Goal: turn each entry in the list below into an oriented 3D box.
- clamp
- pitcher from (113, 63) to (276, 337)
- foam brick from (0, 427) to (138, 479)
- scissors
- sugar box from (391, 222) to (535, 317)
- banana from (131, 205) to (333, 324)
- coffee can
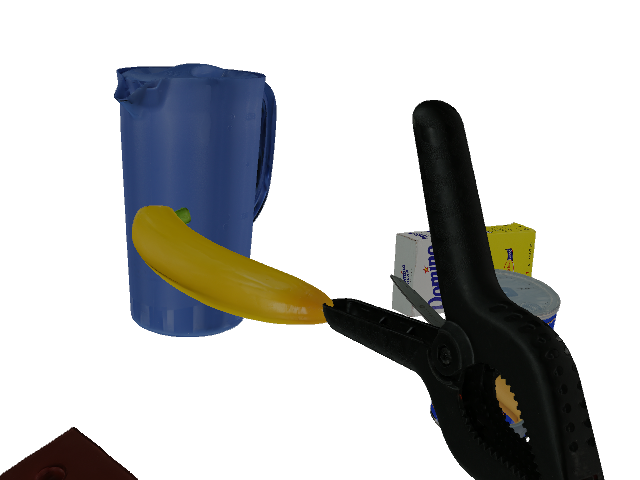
[{"bbox_3d":[0.075,0.044,0.527,0.036,0.165,0.210,-9,43,-31],"label":"clamp"},{"bbox_3d":[-0.113,-0.042,0.991,0.149,0.243,0.145,1,14,-7],"label":"pitcher"},{"bbox_3d":[-0.104,0.133,0.478,0.078,0.051,0.052,28,46,35],"label":"foam brick"},{"bbox_3d":[0.123,0.078,0.799,0.096,0.016,0.202,-2,31,-12],"label":"scissors"},{"bbox_3d":[0.169,0.033,1.248,0.175,0.093,0.048,-6,16,-32],"label":"sugar box"},{"bbox_3d":[-0.072,0.011,0.686,0.069,0.037,0.198,-16,29,-30],"label":"banana"},{"bbox_3d":[0.166,0.111,1.029,0.103,0.140,0.103,6,22,-3],"label":"coffee can"}]
